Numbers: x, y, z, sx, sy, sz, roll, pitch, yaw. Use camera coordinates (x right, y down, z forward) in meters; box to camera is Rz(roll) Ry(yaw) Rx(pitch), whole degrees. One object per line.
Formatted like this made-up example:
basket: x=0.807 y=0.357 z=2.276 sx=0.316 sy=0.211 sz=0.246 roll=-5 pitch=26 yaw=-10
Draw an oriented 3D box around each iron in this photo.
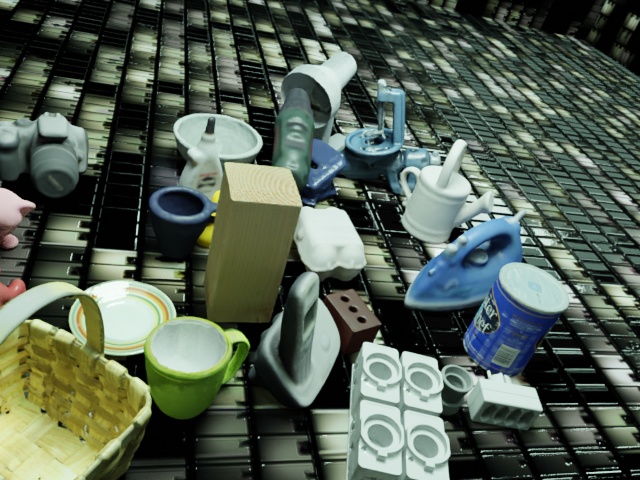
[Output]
iron: x=0.252 y=0.027 z=0.957 sx=0.259 sy=0.141 sz=0.118 roll=-17 pitch=48 yaw=-38

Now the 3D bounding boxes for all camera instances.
camera: x=-0.443 y=-0.135 z=0.914 sx=0.143 sy=0.101 sz=0.136 roll=-2 pitch=40 yaw=-26

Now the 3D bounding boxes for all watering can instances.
watering can: x=0.237 y=-0.095 z=1.070 sx=0.173 sy=0.194 sz=0.101 roll=16 pitch=35 yaw=-2

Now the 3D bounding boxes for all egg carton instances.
egg carton: x=0.009 y=0.003 z=0.947 sx=0.107 sy=0.069 sz=0.150 roll=0 pitch=39 yaw=-23

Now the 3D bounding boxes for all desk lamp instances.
desk lamp: x=0.002 y=-0.279 z=1.199 sx=0.117 sy=0.213 sz=0.204 roll=28 pitch=37 yaw=15

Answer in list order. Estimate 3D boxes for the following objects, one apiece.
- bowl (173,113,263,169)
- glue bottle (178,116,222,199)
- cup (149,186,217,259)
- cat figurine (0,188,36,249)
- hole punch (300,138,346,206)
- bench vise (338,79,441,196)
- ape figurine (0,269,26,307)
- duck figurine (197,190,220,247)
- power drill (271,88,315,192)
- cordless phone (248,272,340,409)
bowl: x=-0.197 y=-0.171 z=1.089 sx=0.167 sy=0.075 sz=0.167 roll=12 pitch=36 yaw=-8
glue bottle: x=-0.191 y=-0.125 z=0.945 sx=0.078 sy=0.173 sz=0.037 roll=-19 pitch=49 yaw=-40
cup: x=-0.201 y=-0.020 z=0.868 sx=0.118 sy=0.095 sz=0.091 roll=1 pitch=39 yaw=-22
cat figurine: x=-0.449 y=-0.036 z=0.763 sx=0.127 sy=0.118 sz=0.067 roll=21 pitch=35 yaw=4
hole punch: x=-0.017 y=-0.133 z=1.101 sx=0.108 sy=0.091 sz=0.101 roll=38 pitch=40 yaw=26
bench vise: x=0.149 y=-0.212 z=1.167 sx=0.208 sy=0.220 sz=0.121 roll=3 pitch=38 yaw=-20
ape figurine: x=-0.398 y=0.056 z=0.683 sx=0.078 sy=0.092 sz=0.076 roll=13 pitch=36 yaw=-7
duck figurine: x=-0.153 y=-0.042 z=0.925 sx=0.105 sy=0.086 sz=0.077 roll=-14 pitch=46 yaw=-37
power drill: x=-0.059 y=-0.122 z=0.967 sx=0.076 sy=0.208 sz=0.229 roll=10 pitch=36 yaw=-10
cordless phone: x=-0.014 y=0.101 z=0.707 sx=0.094 sy=0.185 sz=0.148 roll=23 pitch=36 yaw=8
